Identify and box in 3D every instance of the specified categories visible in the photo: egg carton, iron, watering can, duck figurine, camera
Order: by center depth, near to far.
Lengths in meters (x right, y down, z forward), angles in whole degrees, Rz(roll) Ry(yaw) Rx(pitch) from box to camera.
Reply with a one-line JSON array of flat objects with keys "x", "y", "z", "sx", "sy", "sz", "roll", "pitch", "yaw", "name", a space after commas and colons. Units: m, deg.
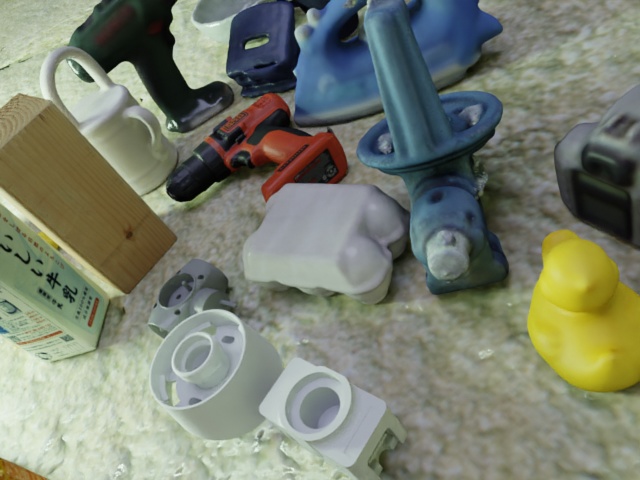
[{"x": 0.172, "y": 0.040, "z": 0.373, "sx": 0.077, "sy": 0.086, "sz": 0.104, "roll": -19, "pitch": 45, "yaw": 14, "name": "duck figurine"}, {"x": 0.263, "y": -0.068, "z": 0.408, "sx": 0.137, "sy": 0.101, "sz": 0.142, "roll": -42, "pitch": 44, "yaw": -10, "name": "camera"}, {"x": 0.005, "y": 0.002, "z": 0.517, "sx": 0.149, "sy": 0.070, "sz": 0.107, "roll": 3, "pitch": 54, "yaw": 32, "name": "egg carton"}, {"x": 0.061, "y": -0.234, "z": 0.645, "sx": 0.258, "sy": 0.142, "sz": 0.118, "roll": -23, "pitch": 44, "yaw": 10, "name": "iron"}, {"x": -0.283, "y": -0.151, "z": 0.731, "sx": 0.172, "sy": 0.195, "sz": 0.101, "roll": -17, "pitch": 45, "yaw": 16, "name": "watering can"}]

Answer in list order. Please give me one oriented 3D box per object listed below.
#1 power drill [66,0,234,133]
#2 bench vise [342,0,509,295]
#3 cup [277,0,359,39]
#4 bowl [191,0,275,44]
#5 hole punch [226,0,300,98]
[{"x": -0.209, "y": -0.260, "z": 0.776, "sx": 0.229, "sy": 0.209, "sz": 0.075, "roll": -33, "pitch": 43, "yaw": -1, "name": "power drill"}, {"x": 0.090, "y": -0.078, "z": 0.429, "sx": 0.121, "sy": 0.220, "sz": 0.207, "roll": -28, "pitch": 43, "yaw": 5, "name": "bench vise"}, {"x": 0.003, "y": -0.326, "z": 0.797, "sx": 0.117, "sy": 0.095, "sz": 0.091, "roll": -10, "pitch": 47, "yaw": 23, "name": "cup"}, {"x": -0.115, "y": -0.364, "z": 0.915, "sx": 0.167, "sy": 0.075, "sz": 0.167, "roll": -16, "pitch": 45, "yaw": 17, "name": "bowl"}, {"x": -0.074, "y": -0.261, "z": 0.786, "sx": 0.108, "sy": 0.091, "sz": 0.101, "roll": -3, "pitch": 50, "yaw": 28, "name": "hole punch"}]
